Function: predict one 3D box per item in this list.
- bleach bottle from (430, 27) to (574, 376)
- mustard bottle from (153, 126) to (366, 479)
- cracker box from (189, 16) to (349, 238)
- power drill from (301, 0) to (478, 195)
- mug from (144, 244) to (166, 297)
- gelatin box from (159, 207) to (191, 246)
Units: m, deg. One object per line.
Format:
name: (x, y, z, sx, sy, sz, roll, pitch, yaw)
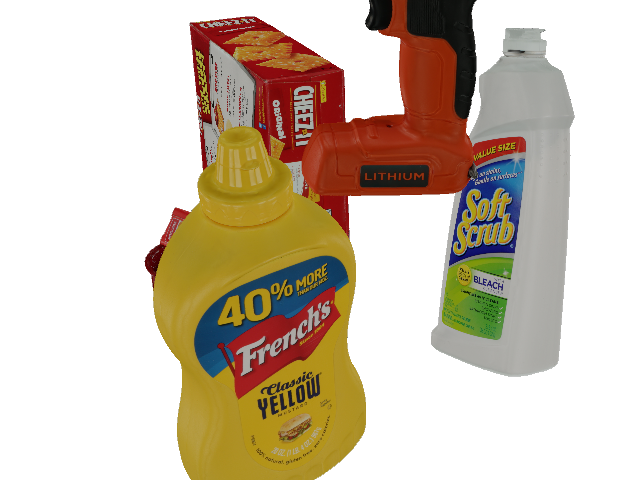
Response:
bleach bottle: (0.139, -0.032, 0.800, 0.067, 0.251, 0.103, -8, 16, -36)
mustard bottle: (-0.028, 0.034, 0.499, 0.096, 0.192, 0.058, -20, 38, -21)
cracker box: (-0.045, -0.087, 0.896, 0.072, 0.164, 0.214, -10, 25, -18)
power drill: (0.032, -0.116, 0.612, 0.184, 0.188, 0.057, 0, 37, -7)
mug: (-0.156, 0.049, 1.212, 0.117, 0.081, 0.093, 26, 41, 36)
gelatin box: (-0.050, 0.011, 0.711, 0.073, 0.030, 0.089, 21, -2, 43)
